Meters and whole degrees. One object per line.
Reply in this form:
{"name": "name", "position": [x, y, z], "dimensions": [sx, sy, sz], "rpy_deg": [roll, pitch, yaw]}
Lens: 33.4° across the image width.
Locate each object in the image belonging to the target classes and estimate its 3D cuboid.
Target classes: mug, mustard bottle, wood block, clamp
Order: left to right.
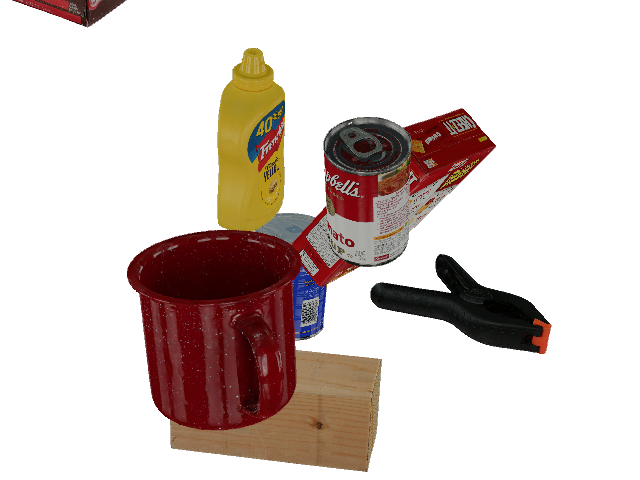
{"name": "mug", "position": [-0.049, 0.053, 0.572], "dimensions": [0.093, 0.081, 0.117], "rpy_deg": [-15, 27, -26]}
{"name": "mustard bottle", "position": [-0.070, -0.108, 1.097], "dimensions": [0.058, 0.192, 0.096], "rpy_deg": [19, 40, 21]}
{"name": "wood block", "position": [-0.046, 0.170, 1.112], "dimensions": [0.206, 0.091, 0.090], "rpy_deg": [6, 21, 8]}
{"name": "clamp", "position": [0.147, 0.059, 1.022], "dimensions": [0.172, 0.039, 0.120], "rpy_deg": [21, 35, 27]}

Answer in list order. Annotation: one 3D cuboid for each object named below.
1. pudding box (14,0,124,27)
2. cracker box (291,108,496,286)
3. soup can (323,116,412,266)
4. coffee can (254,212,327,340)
{"name": "pudding box", "position": [-0.187, -0.210, 0.809], "dimensions": [0.090, 0.039, 0.113], "rpy_deg": [21, 36, 9]}
{"name": "cracker box", "position": [0.082, -0.052, 1.247], "dimensions": [0.163, 0.072, 0.214], "rpy_deg": [-25, -18, -51]}
{"name": "soup can", "position": [0.038, -0.037, 0.845], "dimensions": [0.068, 0.102, 0.068], "rpy_deg": [-2, 44, 1]}
{"name": "coffee can", "position": [-0.040, 0.047, 1.415], "dimensions": [0.103, 0.140, 0.103], "rpy_deg": [4, 24, -2]}
